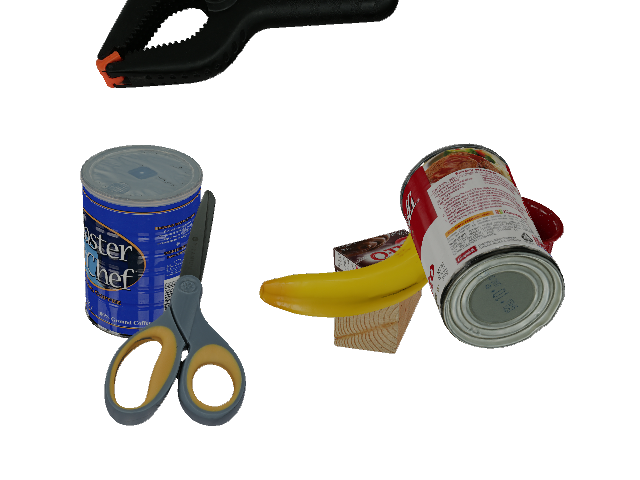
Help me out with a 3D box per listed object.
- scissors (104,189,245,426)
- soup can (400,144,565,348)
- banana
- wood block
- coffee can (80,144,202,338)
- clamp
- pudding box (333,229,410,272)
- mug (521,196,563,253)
[{"bbox_3d":[-0.074,0.046,0.712,0.096,0.201,0.016,20,-42,8],"label":"scissors"},{"bbox_3d":[0.087,0.002,0.588,0.068,0.068,0.102,0,36,-10],"label":"soup can"},{"bbox_3d":[0.039,0.030,0.886,0.070,0.037,0.197,31,37,32],"label":"banana"},{"bbox_3d":[0.088,0.077,1.552,0.091,0.090,0.206,6,21,13],"label":"wood block"},{"bbox_3d":[-0.157,0.001,0.939,0.103,0.140,0.103,4,31,-3],"label":"coffee can"},{"bbox_3d":[-0.061,-0.168,0.760,0.210,0.165,0.036,-40,-21,-8],"label":"clamp"},{"bbox_3d":[0.086,0.027,1.356,0.113,0.039,0.090,-17,27,-25],"label":"pudding box"},{"bbox_3d":[0.174,0.006,1.038,0.093,0.081,0.117,-6,35,-23],"label":"mug"}]
